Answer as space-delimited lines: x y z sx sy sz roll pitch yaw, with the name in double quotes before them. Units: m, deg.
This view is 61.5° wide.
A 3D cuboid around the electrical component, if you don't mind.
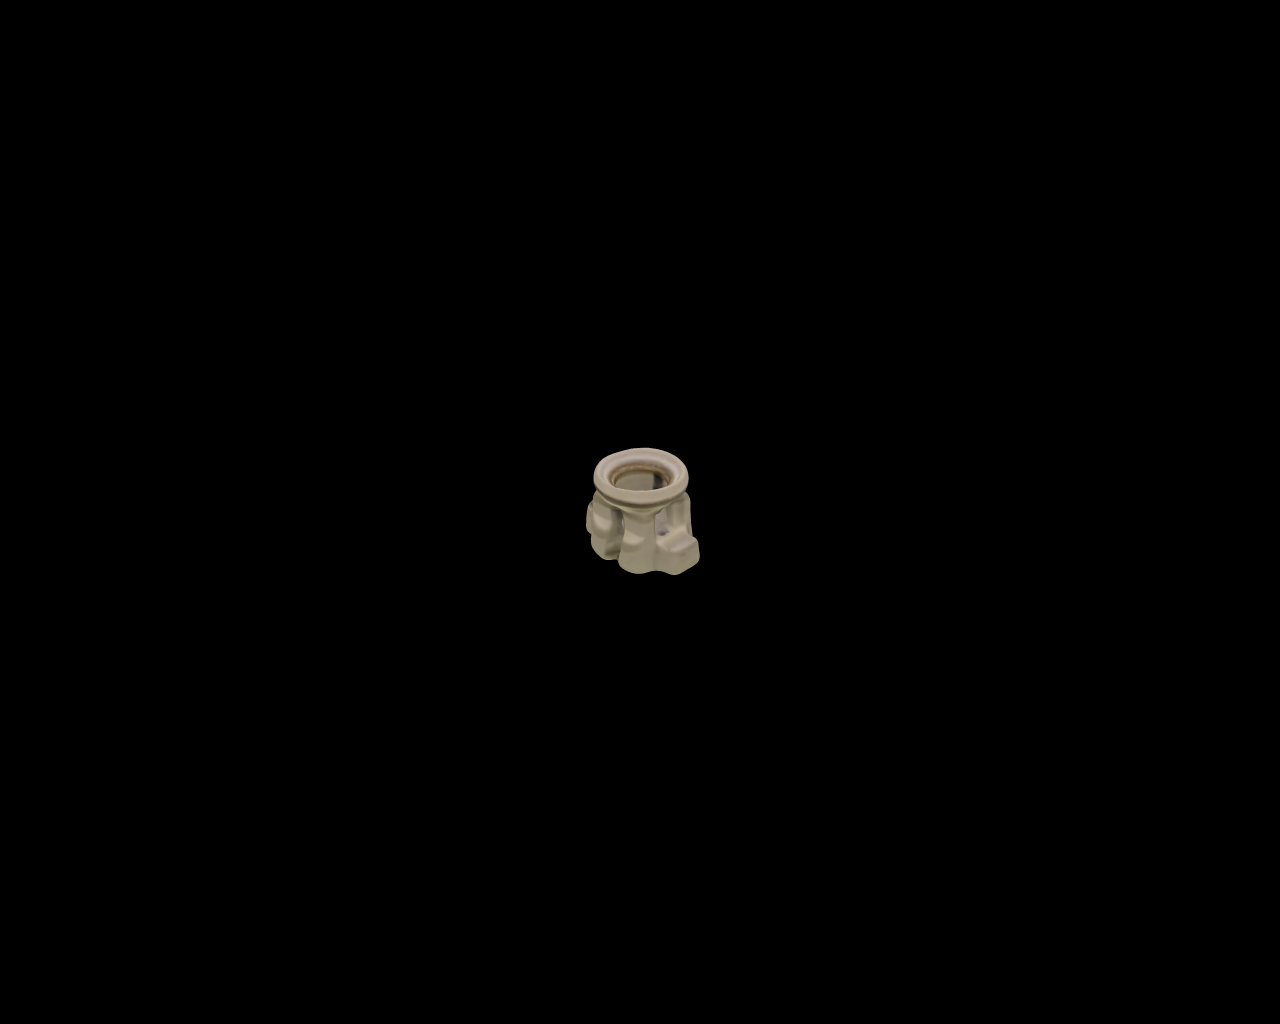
"electrical component" 0.001 -0.003 0.650 0.078 0.056 0.058 27 42 36
